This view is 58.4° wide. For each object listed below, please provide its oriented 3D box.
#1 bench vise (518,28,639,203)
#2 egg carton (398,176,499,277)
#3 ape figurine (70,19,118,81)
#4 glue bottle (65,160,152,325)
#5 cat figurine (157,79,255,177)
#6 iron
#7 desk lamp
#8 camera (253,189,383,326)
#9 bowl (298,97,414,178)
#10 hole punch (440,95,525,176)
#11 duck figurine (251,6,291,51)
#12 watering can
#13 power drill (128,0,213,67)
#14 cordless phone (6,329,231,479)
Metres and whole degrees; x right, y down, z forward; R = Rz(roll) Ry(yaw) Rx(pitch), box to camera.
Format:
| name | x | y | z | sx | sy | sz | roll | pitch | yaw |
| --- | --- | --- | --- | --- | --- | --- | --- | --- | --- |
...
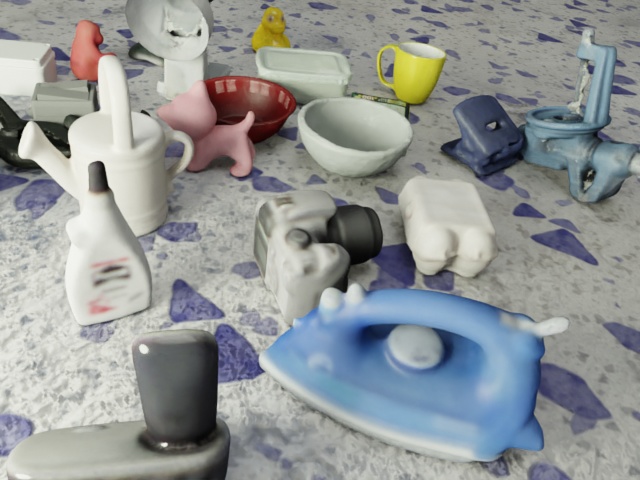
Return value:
| name | x | y | z | sx | sy | sz | roll | pitch | yaw |
| --- | --- | --- | --- | --- | --- | --- | --- | --- | --- |
| bench vise | 0.405 | -0.181 | 0.841 | 0.206 | 0.220 | 0.122 | 31 | 43 | 24 |
| egg carton | 0.154 | -0.021 | 0.710 | 0.107 | 0.069 | 0.150 | 4 | 39 | -8 |
| ape figurine | -0.374 | -0.313 | 0.938 | 0.077 | 0.092 | 0.076 | 36 | 46 | 29 |
| glue bottle | -0.197 | 0.003 | 0.523 | 0.078 | 0.173 | 0.037 | -18 | 46 | -30 |
| cat figurine | -0.149 | -0.154 | 0.770 | 0.128 | 0.118 | 0.067 | 3 | 39 | -8 |
| iron | 0.076 | 0.092 | 0.497 | 0.258 | 0.141 | 0.118 | 12 | 39 | 3 |
| desk lamp | -0.210 | -0.325 | 0.890 | 0.118 | 0.213 | 0.203 | 9 | 39 | 0 |
| camera | 0.006 | 0.002 | 0.625 | 0.137 | 0.101 | 0.143 | -9 | 42 | -21 |
| bowl | 0.047 | -0.139 | 0.828 | 0.167 | 0.075 | 0.167 | 6 | 39 | -5 |
| hole punch | 0.262 | -0.166 | 0.895 | 0.109 | 0.091 | 0.100 | -24 | 49 | -34 |
| duck figurine | -0.095 | -0.417 | 1.130 | 0.078 | 0.086 | 0.104 | -8 | 42 | -21 |
| watering can | -0.229 | -0.103 | 0.629 | 0.173 | 0.194 | 0.100 | -28 | 52 | -37 |
| power drill | -0.288 | -0.420 | 0.994 | 0.229 | 0.208 | 0.076 | 16 | 39 | 8 |
| cordless phone | -0.133 | 0.119 | 0.384 | 0.148 | 0.185 | 0.094 | -3 | 40 | -15 |
